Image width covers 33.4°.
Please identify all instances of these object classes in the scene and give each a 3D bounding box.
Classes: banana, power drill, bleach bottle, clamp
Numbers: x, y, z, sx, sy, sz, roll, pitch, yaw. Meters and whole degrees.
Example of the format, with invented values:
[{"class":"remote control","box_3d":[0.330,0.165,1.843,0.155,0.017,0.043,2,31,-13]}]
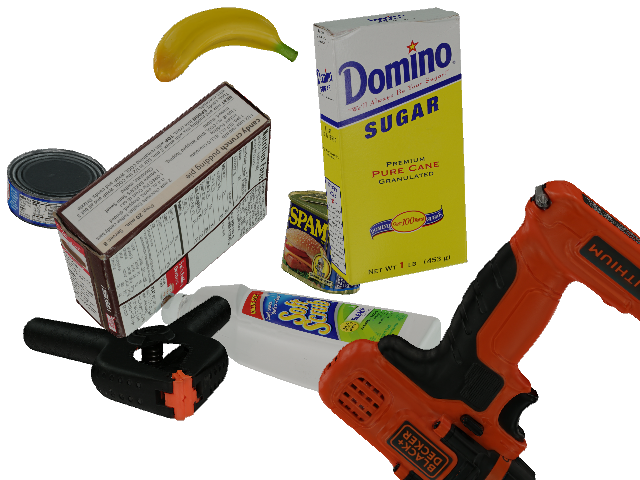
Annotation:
[{"class":"banana","box_3d":[-0.100,-0.194,1.033,0.070,0.037,0.197,44,38,20]},{"class":"power drill","box_3d":[0.118,0.076,0.580,0.184,0.188,0.057,39,14,-1]},{"class":"bleach bottle","box_3d":[-0.027,0.087,0.940,0.251,0.068,0.102,10,27,19]},{"class":"clamp","box_3d":[-0.114,0.079,0.777,0.164,0.036,0.210,-9,14,-26]}]

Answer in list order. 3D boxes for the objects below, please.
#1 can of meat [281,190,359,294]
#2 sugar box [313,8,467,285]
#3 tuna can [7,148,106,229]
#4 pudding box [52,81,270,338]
[{"class":"can of meat","box_3d":[0.005,0.002,1.122,0.057,0.084,0.102,-4,21,-36]},{"class":"sugar box","box_3d":[0.050,-0.064,0.730,0.093,0.176,0.048,-11,23,-16]},{"class":"tuna can","box_3d":[-0.232,-0.046,0.940,0.086,0.034,0.086,8,32,-5]},{"class":"pudding box","box_3d":[-0.075,-0.014,0.534,0.039,0.113,0.090,38,-26,17]}]
